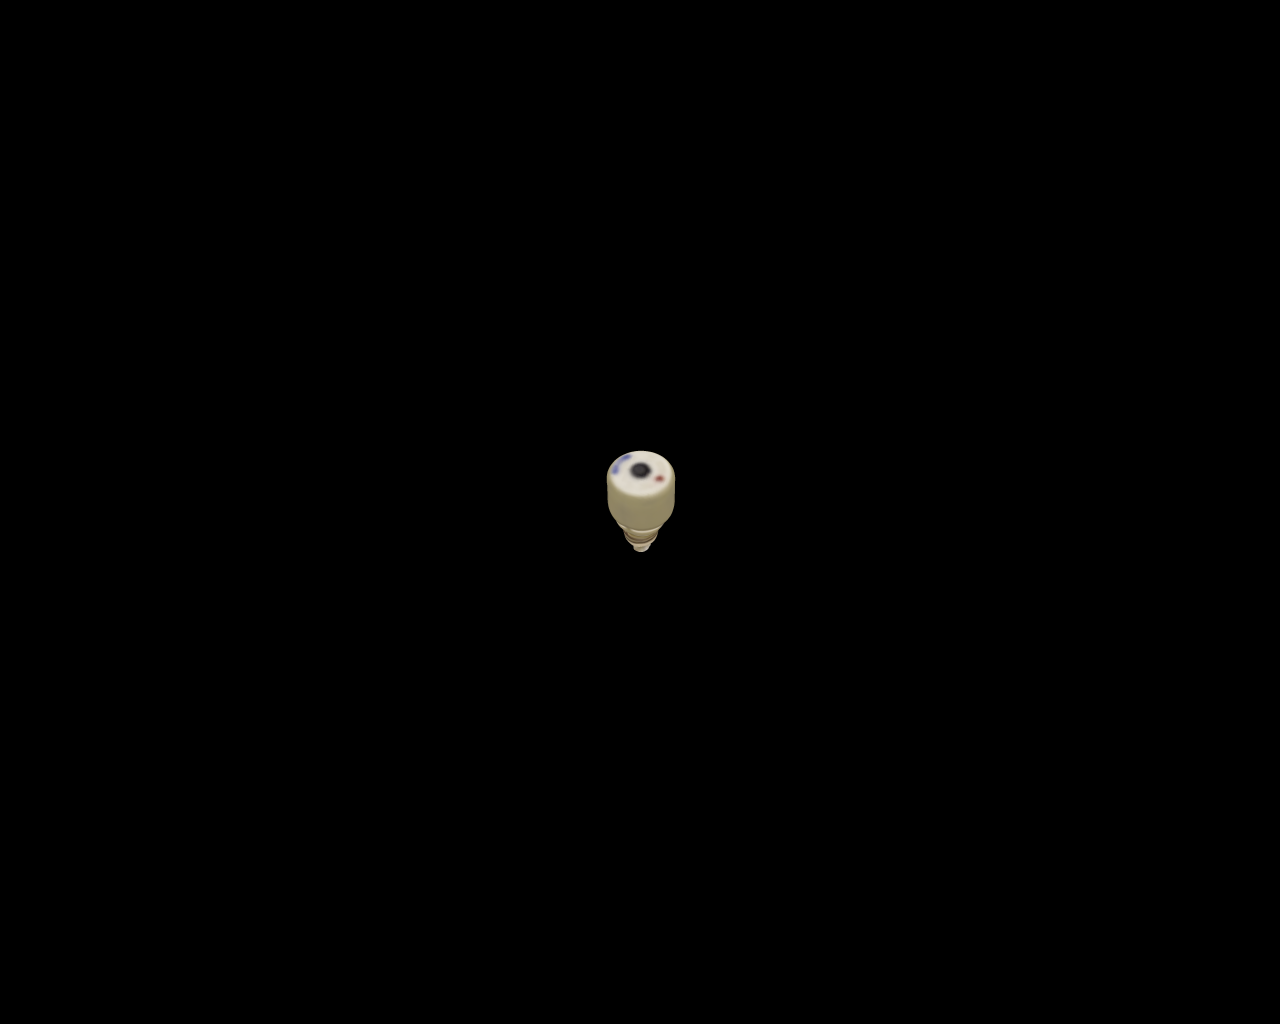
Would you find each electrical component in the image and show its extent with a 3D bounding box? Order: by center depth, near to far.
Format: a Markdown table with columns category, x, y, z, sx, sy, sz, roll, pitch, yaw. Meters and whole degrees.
| category | x | y | z | sx | sy | sz | roll | pitch | yaw |
| --- | --- | --- | --- | --- | --- | --- | --- | --- | --- |
| electrical component | 0.001 | -0.003 | 0.650 | 0.040 | 0.040 | 0.078 | 0 | -39 | 0 |
